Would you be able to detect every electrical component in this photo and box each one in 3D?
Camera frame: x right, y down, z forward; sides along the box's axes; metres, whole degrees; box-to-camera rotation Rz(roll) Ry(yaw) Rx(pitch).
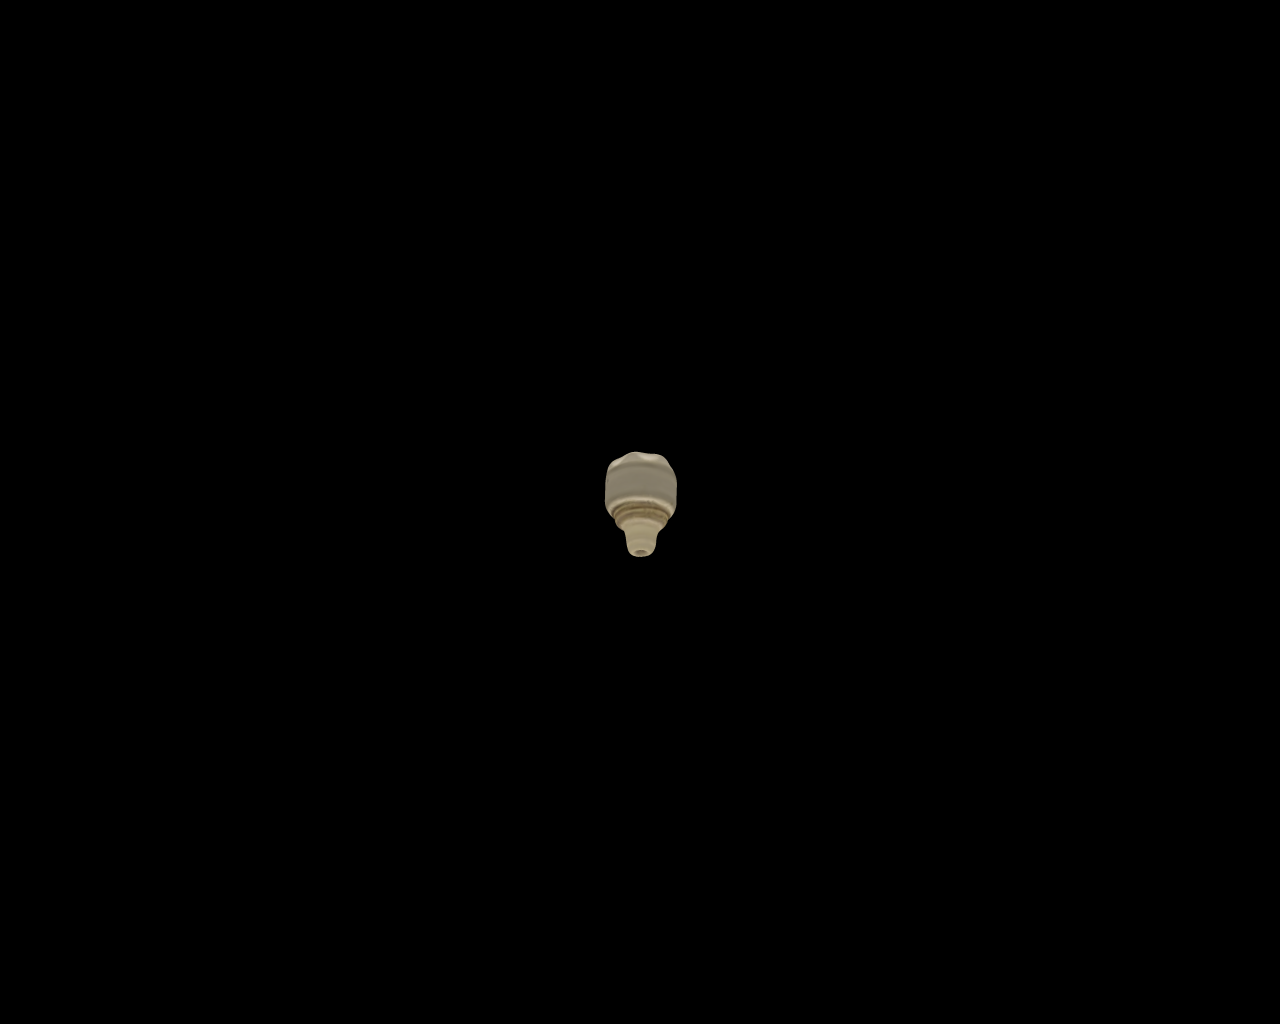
[{"bbox_3d":[0.001,-0.003,0.650,0.043,0.062,0.043,0,-25,0],"label":"electrical component"}]
